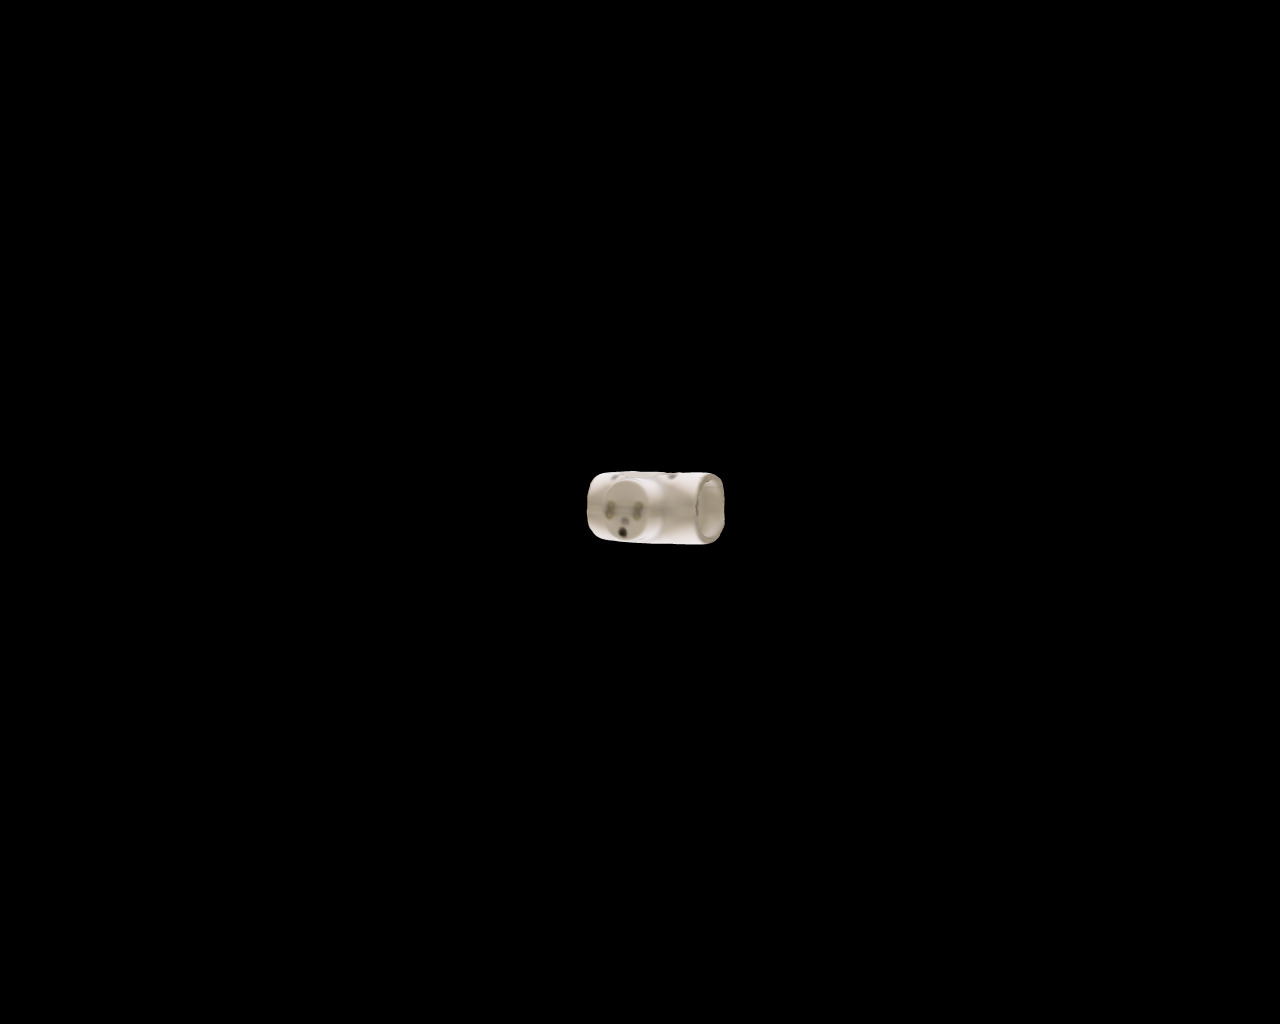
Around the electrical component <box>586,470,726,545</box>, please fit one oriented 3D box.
[{"bbox_3d":[0.001,-0.003,0.650,0.077,0.044,0.079,2,4,31],"label":"electrical component"}]
